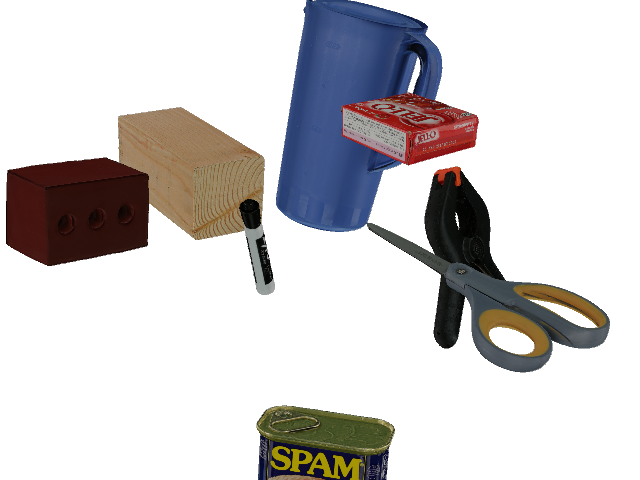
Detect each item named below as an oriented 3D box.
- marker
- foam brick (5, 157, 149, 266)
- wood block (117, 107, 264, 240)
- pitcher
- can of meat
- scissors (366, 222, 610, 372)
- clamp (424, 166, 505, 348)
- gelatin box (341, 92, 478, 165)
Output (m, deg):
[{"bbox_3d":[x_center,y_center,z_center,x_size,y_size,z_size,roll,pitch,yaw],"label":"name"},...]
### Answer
[{"bbox_3d":[-0.060,0.006,1.014,0.020,0.020,0.121,0,-43,7],"label":"marker"},{"bbox_3d":[-0.159,-0.021,0.699,0.078,0.053,0.051,-13,26,-41],"label":"foam brick"},{"bbox_3d":[-0.158,-0.084,1.272,0.090,0.090,0.206,-12,28,-32],"label":"wood block"},{"bbox_3d":[0.033,-0.134,1.163,0.145,0.243,0.149,10,19,-8],"label":"pitcher"},{"bbox_3d":[0.001,0.179,0.809,0.102,0.084,0.057,7,14,11],"label":"can of meat"},{"bbox_3d":[0.091,0.036,0.717,0.202,0.016,0.096,19,37,30],"label":"scissors"},{"bbox_3d":[0.133,0.018,1.028,0.039,0.171,0.120,-14,10,43],"label":"clamp"},{"bbox_3d":[0.071,-0.093,0.865,0.073,0.030,0.089,-16,28,-32],"label":"gelatin box"}]
